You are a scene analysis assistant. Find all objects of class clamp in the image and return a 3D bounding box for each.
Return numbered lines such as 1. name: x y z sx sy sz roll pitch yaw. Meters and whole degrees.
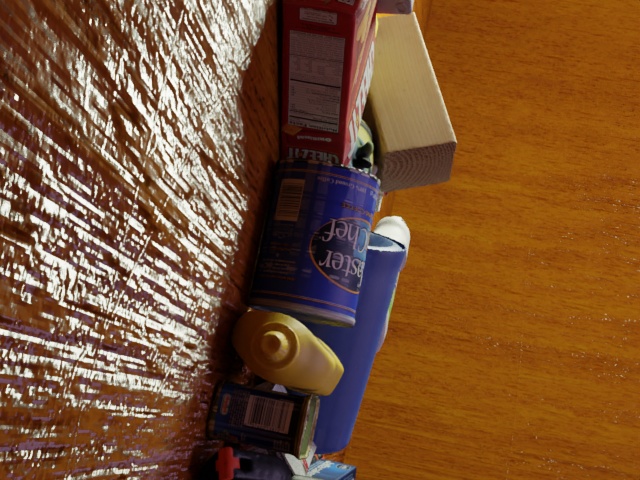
1. clamp: -0.067 0.220 0.948 0.171 0.120 0.039 48 27 -55

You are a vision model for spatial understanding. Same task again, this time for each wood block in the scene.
1. wood block: 0.098 -0.174 1.340 0.090 0.090 0.206 90 -12 -60

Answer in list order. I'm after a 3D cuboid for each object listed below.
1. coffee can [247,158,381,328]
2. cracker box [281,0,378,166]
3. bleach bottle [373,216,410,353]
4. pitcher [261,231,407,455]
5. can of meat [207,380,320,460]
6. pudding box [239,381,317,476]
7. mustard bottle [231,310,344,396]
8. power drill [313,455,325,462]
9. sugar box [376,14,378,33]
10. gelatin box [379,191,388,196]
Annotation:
1. coffee can: -0.005 0.004 1.005 0.103 0.103 0.140 62 38 -79
2. cracker box: 0.015 -0.191 1.003 0.214 0.072 0.164 93 11 -53
3. bleach bottle: 0.076 0.036 1.377 0.250 0.068 0.102 -64 161 -55
4. pitcher: 0.011 0.103 1.171 0.145 0.149 0.243 -126 -133 -75
5. can of meat: -0.049 0.159 0.954 0.102 0.084 0.057 66 36 -79
6. pudding box: -0.045 0.196 1.067 0.090 0.039 0.113 62 10 -5
7. mustard bottle: -0.031 0.101 0.956 0.058 0.096 0.191 -58 170 -6
8. power drill: -0.037 0.395 1.554 0.184 0.057 0.187 45 57 -75
9. sugar box: 0.035 -0.240 1.214 0.176 0.048 0.093 64 37 -81
10. gelatin box: 0.051 -0.101 1.382 0.030 0.089 0.073 74 27 -72
